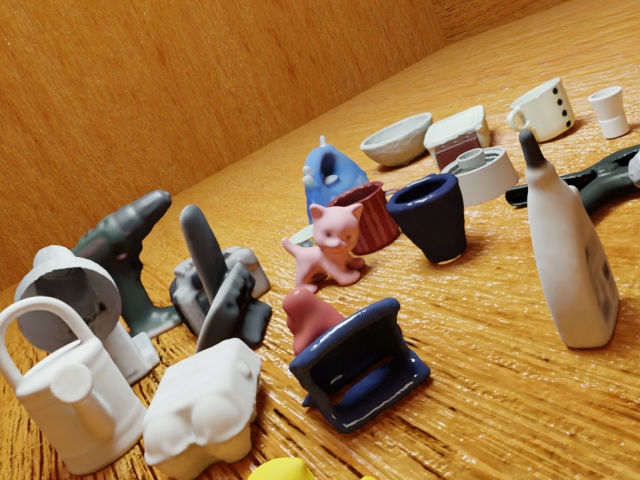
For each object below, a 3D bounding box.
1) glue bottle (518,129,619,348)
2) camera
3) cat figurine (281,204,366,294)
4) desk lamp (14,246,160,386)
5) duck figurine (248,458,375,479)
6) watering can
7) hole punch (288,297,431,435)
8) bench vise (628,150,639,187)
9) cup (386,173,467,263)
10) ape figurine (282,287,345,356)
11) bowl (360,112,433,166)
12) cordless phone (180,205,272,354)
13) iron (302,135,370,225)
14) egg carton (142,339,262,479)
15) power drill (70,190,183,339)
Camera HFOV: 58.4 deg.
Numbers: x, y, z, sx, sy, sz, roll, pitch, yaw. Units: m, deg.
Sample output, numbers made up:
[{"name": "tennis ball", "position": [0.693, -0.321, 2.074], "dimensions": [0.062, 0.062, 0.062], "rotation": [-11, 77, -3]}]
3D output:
[{"name": "glue bottle", "position": [0.186, -0.006, 0.440], "dimensions": [0.037, 0.173, 0.078], "rotation": [-11, 22, 41]}, {"name": "camera", "position": [-0.176, 0.067, 0.894], "dimensions": [0.143, 0.101, 0.136], "rotation": [-36, 19, -28]}, {"name": "cat figurine", "position": [0.007, 0.003, 0.781], "dimensions": [0.127, 0.118, 0.067], "rotation": [-19, 18, 24]}, {"name": "desk lamp", "position": [-0.320, 0.109, 0.783], "dimensions": [0.118, 0.214, 0.202], "rotation": [-32, 17, -17]}, {"name": "duck figurine", "position": [-0.009, 0.171, 0.352], "dimensions": [0.104, 0.086, 0.077], "rotation": [-29, 17, -7]}, {"name": "watering can", "position": [-0.274, 0.150, 0.626], "dimensions": [0.172, 0.194, 0.101], "rotation": [-13, 21, 38]}, {"name": "hole punch", "position": [0.023, 0.100, 0.509], "dimensions": [0.109, 0.091, 0.101], "rotation": [-31, 17, -15]}, {"name": "bench vise", "position": [0.350, -0.119, 0.451], "dimensions": [0.207, 0.220, 0.121], "rotation": [-30, 17, -13]}, {"name": "cup", "position": [0.143, -0.027, 0.707], "dimensions": [0.091, 0.095, 0.118], "rotation": [-18, 19, 27]}, {"name": "ape figurine", "position": [-0.007, 0.088, 0.589], "dimensions": [0.076, 0.092, 0.078], "rotation": [-12, 22, 40]}, {"name": "bowl", "position": [0.175, -0.205, 1.233], "dimensions": [0.167, 0.075, 0.167], "rotation": [-24, 17, 8]}, {"name": "cordless phone", "position": [-0.146, 0.053, 0.742], "dimensions": [0.094, 0.185, 0.147], "rotation": [-24, 17, 8]}, {"name": "iron", "position": [0.010, -0.100, 1.044], "dimensions": [0.118, 0.141, 0.258], "rotation": [-20, 18, 20]}, {"name": "egg carton", "position": [-0.109, 0.161, 0.562], "dimensions": [0.107, 0.069, 0.150], "rotation": [-25, 17, 6]}, {"name": "power drill", "position": [-0.302, 0.053, 0.934], "dimensions": [0.229, 0.209, 0.075], "rotation": [-27, 17, 0]}]
